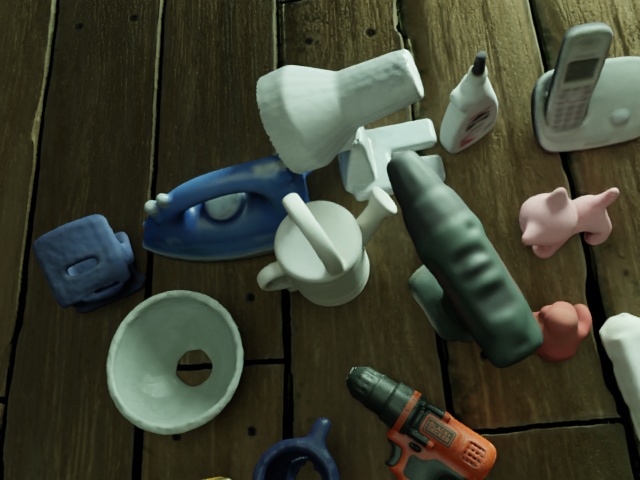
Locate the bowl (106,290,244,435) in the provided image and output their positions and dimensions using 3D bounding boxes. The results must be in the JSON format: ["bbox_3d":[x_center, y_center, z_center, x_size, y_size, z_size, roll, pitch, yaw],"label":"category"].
[{"bbox_3d":[-0.165,0.149,0.695,0.167,0.075,0.167,-3,70,8],"label":"bowl"}]

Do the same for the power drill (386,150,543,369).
[{"bbox_3d":[0.142,0.034,0.615,0.075,0.209,0.229,-31,69,-3],"label":"power drill"}]

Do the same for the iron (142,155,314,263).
[{"bbox_3d":[-0.128,-0.045,0.722,0.258,0.141,0.118,-16,69,3],"label":"iron"}]

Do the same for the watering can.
[{"bbox_3d":[0.005,0.001,0.656,0.100,0.194,0.173,35,79,19],"label":"watering can"}]

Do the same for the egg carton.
[{"bbox_3d":[0.372,0.147,0.614,0.107,0.069,0.150,-15,69,4],"label":"egg carton"}]

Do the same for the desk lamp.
[{"bbox_3d":[0.045,-0.137,0.688,0.203,0.214,0.118,-12,69,5],"label":"desk lamp"}]

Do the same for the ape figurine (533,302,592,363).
[{"bbox_3d":[0.264,0.094,0.638,0.077,0.092,0.076,9,72,12],"label":"ape figurine"}]

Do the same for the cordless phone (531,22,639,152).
[{"bbox_3d":[0.334,-0.187,0.676,0.147,0.185,0.094,-11,69,5],"label":"cordless phone"}]

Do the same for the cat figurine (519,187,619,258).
[{"bbox_3d":[0.283,-0.028,0.664,0.127,0.118,0.067,-19,69,2],"label":"cat figurine"}]

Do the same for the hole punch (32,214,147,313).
[{"bbox_3d":[-0.301,0.032,0.748,0.108,0.091,0.101,-24,69,0],"label":"hole punch"}]

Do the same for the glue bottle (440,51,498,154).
[{"bbox_3d":[0.186,-0.172,0.700,0.078,0.173,0.037,-37,69,-5],"label":"glue bottle"}]

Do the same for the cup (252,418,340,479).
[{"bbox_3d":[-0.014,0.251,0.624,0.091,0.095,0.118,21,75,15],"label":"cup"}]
